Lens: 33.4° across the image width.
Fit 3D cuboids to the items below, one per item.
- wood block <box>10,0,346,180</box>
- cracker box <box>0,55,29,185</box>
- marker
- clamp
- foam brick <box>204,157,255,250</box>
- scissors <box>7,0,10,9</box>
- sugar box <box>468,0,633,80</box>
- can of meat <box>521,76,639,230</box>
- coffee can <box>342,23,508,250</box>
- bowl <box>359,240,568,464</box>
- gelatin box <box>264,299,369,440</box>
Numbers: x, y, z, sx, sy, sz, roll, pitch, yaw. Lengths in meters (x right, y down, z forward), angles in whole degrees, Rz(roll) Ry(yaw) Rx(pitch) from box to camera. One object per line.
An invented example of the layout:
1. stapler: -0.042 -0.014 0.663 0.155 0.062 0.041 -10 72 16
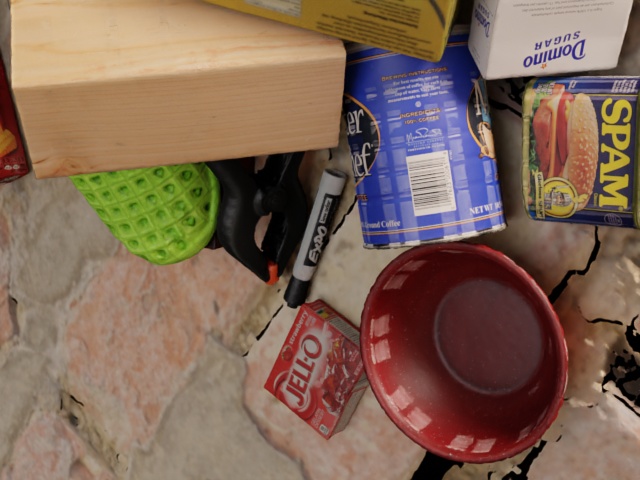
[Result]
1. wood block: -0.093 -0.112 0.714 0.091 0.206 0.090 94 167 -53
2. cracker box: -0.369 -0.148 0.983 0.072 0.163 0.214 -12 93 33
3. marker: -0.006 0.001 0.854 0.020 0.020 0.121 29 114 26
4. clamp: -0.037 -0.046 0.829 0.039 0.120 0.171 48 155 44
5. foam brick: -0.090 -0.037 0.884 0.053 0.051 0.078 10 104 32
6. scissors: -0.231 -0.170 0.975 0.096 0.016 0.202 -30 82 34
7. sugar box: 0.146 -0.181 0.634 0.176 0.093 0.048 94 167 -46
8. can of meat: 0.180 -0.059 0.696 0.084 0.057 0.102 6 102 35
9. coffee can: 0.069 -0.071 0.739 0.103 0.102 0.140 -6 96 34
10. bowl: 0.110 0.075 0.768 0.162 0.055 0.162 7 103 33
11. gelatin box: 0.002 0.105 0.861 0.073 0.030 0.089 37 117 23
